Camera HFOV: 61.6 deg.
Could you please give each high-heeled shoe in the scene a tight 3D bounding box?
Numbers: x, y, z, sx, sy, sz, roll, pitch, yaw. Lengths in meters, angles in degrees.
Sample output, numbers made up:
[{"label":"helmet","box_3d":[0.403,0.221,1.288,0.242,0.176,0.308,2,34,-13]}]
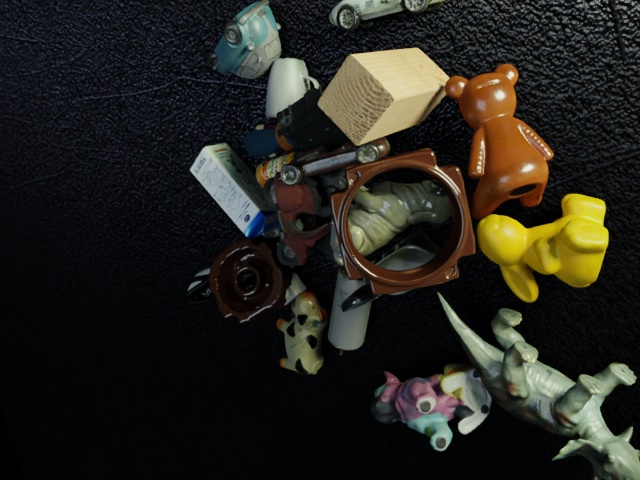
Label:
[{"label":"high-heeled shoe","box_3d":[-0.188,0.090,1.189,0.249,0.145,0.086,-3,121,43]}]

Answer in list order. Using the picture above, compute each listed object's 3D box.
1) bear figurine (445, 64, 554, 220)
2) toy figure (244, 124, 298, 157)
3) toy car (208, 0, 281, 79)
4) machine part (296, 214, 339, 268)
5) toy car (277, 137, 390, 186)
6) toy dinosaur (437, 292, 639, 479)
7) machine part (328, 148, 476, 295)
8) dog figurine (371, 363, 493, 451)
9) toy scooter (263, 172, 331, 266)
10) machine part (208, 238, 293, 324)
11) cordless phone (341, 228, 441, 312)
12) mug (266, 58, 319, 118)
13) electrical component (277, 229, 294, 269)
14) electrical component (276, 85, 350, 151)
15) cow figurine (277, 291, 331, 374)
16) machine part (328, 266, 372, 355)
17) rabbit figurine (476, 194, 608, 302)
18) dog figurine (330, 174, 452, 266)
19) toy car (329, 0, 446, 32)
[{"label":"bear figurine","box_3d":[0.256,-0.147,0.795,0.131,0.120,0.196,76,178,-68]},{"label":"toy figure","box_3d":[-0.080,-0.201,1.045,0.155,0.058,0.064,-8,147,34]},{"label":"toy car","box_3d":[-0.129,-0.352,0.992,0.103,0.109,0.161,44,140,-9]},{"label":"machine part","box_3d":[-0.002,-0.003,1.074,0.139,0.039,0.084,41,150,11]},{"label":"toy car","box_3d":[0.019,-0.139,0.918,0.202,0.089,0.053,-11,108,19]},{"label":"toy dinosaur","box_3d":[0.352,0.246,0.882,0.405,0.131,0.192,32,125,30]},{"label":"machine part","box_3d":[0.124,-0.027,0.817,0.202,0.087,0.200,-12,98,8]},{"label":"dog figurine","box_3d":[0.200,0.296,1.027,0.108,0.191,0.219,63,165,-6]},{"label":"toy scooter","box_3d":[-0.026,-0.048,1.005,0.135,0.075,0.183,-13,87,16]},{"label":"machine part","box_3d":[-0.146,0.086,1.127,0.180,0.056,0.179,-4,78,20]},{"label":"cordless phone","box_3d":[0.121,0.061,0.924,0.146,0.184,0.089,-38,80,41]},{"label":"mug","box_3d":[-0.049,-0.275,0.978,0.110,0.081,0.107,10,105,39]},{"label":"electrical component","box_3d":[-0.052,0.019,1.089,0.063,0.021,0.093,4,125,22]},{"label":"electrical component","box_3d":[0.009,-0.200,0.935,0.115,0.134,0.058,-23,63,43]},{"label":"cow figurine","box_3d":[-0.028,0.202,1.162,0.127,0.085,0.194,15,115,38]},{"label":"machine part","box_3d":[0.063,0.130,1.066,0.079,0.079,0.243,24,123,27]},{"label":"rabbit figurine","box_3d":[0.320,0.007,0.798,0.173,0.122,0.162,8,138,13]},{"label":"dog figurine","box_3d":[0.124,-0.026,0.904,0.191,0.121,0.172,13,111,13]},{"label":"toy car","box_3d":[0.106,-0.364,0.825,0.202,0.073,0.056,1,113,36]}]
